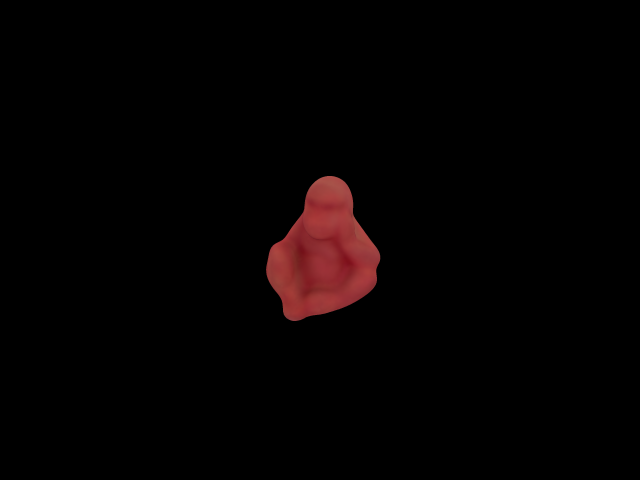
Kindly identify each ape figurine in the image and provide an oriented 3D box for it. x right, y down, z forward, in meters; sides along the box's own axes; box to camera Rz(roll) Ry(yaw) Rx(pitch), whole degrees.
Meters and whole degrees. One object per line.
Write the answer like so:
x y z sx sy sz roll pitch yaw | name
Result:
0.004 0.001 0.400 0.077 0.092 0.076 5 19 15 | ape figurine
